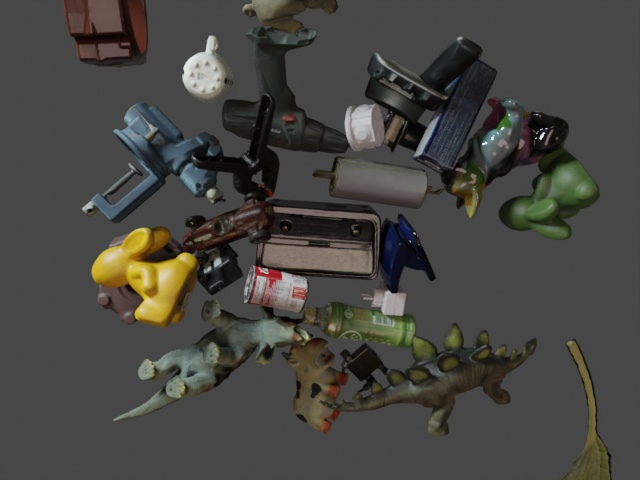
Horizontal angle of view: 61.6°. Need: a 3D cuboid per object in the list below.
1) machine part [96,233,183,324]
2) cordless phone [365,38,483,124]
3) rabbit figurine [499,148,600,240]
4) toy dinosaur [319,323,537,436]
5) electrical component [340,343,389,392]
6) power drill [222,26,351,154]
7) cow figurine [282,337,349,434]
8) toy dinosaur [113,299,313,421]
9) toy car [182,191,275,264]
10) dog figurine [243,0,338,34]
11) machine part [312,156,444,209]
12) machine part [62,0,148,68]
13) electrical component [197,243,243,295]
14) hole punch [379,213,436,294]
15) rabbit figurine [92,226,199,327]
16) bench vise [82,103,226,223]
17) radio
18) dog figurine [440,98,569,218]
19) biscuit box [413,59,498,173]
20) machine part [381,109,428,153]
[{"bbox_3d":[-0.329,0.071,1.002,0.179,0.056,0.179,-2,104,-6],"label":"machine part"},{"bbox_3d":[0.166,-0.286,0.887,0.146,0.184,0.089,26,69,-12],"label":"cordless phone"},{"bbox_3d":[0.426,-0.063,1.006,0.170,0.159,0.121,-33,116,19],"label":"rabbit figurine"},{"bbox_3d":[0.230,0.274,1.057,0.471,0.105,0.198,-20,119,-12],"label":"toy dinosaur"},{"bbox_3d":[0.087,0.260,1.098,0.078,0.045,0.102,-36,105,6],"label":"electrical component"},{"bbox_3d":[-0.050,-0.251,0.916,0.232,0.086,0.207,5,130,-1],"label":"power drill"},{"bbox_3d":[-0.013,0.276,1.068,0.127,0.085,0.194,17,118,17],"label":"cow figurine"},{"bbox_3d":[-0.199,0.224,1.019,0.405,0.131,0.192,-35,151,21],"label":"toy dinosaur"},{"bbox_3d":[-0.170,-0.020,0.950,0.202,0.053,0.089,-17,71,24],"label":"toy car"},{"bbox_3d":[-0.041,-0.394,0.837,0.172,0.191,0.121,-33,105,5],"label":"dog figurine"},{"bbox_3d":[0.106,-0.105,0.988,0.243,0.079,0.079,7,104,-8],"label":"machine part"},{"bbox_3d":[-0.320,-0.367,0.811,0.087,0.201,0.201,-6,105,-7],"label":"machine part"},{"bbox_3d":[-0.182,0.060,0.978,0.075,0.119,0.047,-35,125,1],"label":"electrical component"},{"bbox_3d":[0.147,0.025,1.002,0.092,0.142,0.115,-22,117,5],"label":"hole punch"},{"bbox_3d":[-0.306,0.056,0.918,0.173,0.122,0.162,17,98,7],"label":"rabbit figurine"},{"bbox_3d":[-0.287,-0.108,0.915,0.240,0.129,0.223,-43,98,-12],"label":"bench vise"},{"bbox_3d":[-0.002,-0.003,1.004,0.230,0.073,0.131,4,105,-7],"label":"radio"},{"bbox_3d":[0.329,-0.142,0.988,0.191,0.108,0.219,17,107,-13],"label":"dog figurine"},{"bbox_3d":[0.240,-0.221,0.952,0.063,0.059,0.202,28,85,-9],"label":"biscuit box"},{"bbox_3d":[0.176,-0.189,0.993,0.139,0.039,0.084,21,94,-9],"label":"machine part"}]
